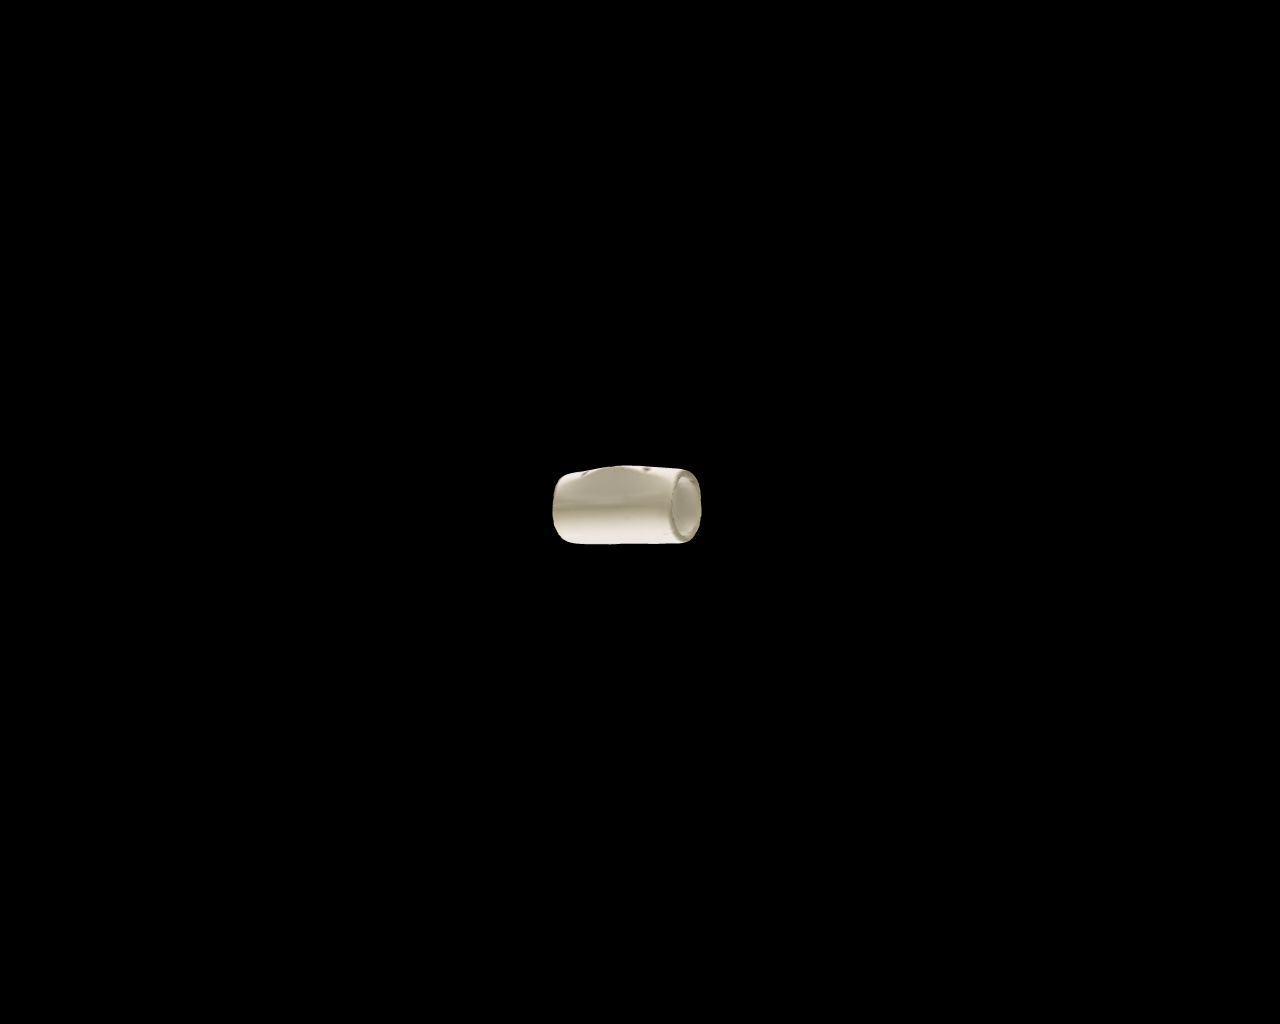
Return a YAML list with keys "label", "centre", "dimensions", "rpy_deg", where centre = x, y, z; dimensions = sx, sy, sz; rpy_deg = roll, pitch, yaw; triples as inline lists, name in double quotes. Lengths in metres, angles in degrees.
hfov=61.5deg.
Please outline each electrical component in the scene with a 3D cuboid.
- label: "electrical component"
  centre: [0.001, -0.003, 0.650]
  dimensions: [0.077, 0.043, 0.079]
  rpy_deg: [-2, -3, 27]
